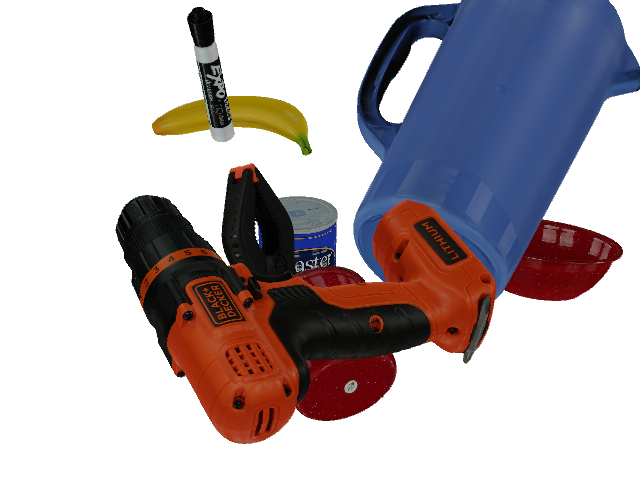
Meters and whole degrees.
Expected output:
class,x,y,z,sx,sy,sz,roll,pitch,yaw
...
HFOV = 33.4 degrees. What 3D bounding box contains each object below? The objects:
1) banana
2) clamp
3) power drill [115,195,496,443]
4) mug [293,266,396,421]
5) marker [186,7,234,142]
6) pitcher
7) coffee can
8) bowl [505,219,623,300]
class,x,y,z,sx,sy,sz,roll,pitch,yaw
banana,-0.096,-0.141,1.235,0.198,0.037,0.069,8,41,17
clamp,-0.045,0.030,1.032,0.036,0.210,0.164,-10,0,33
power drill,-0.010,0.025,0.614,0.187,0.057,0.185,-12,44,-25
mug,-0.004,0.086,0.800,0.117,0.081,0.093,-32,-41,7
marker,-0.084,-0.126,0.817,0.020,0.020,0.121,0,-43,7
pitcher,0.108,-0.076,0.753,0.145,0.242,0.149,46,-35,-22
coffee can,-0.030,0.026,1.390,0.103,0.140,0.103,0,26,0
bowl,0.230,0.022,1.116,0.162,0.055,0.162,5,17,-2
